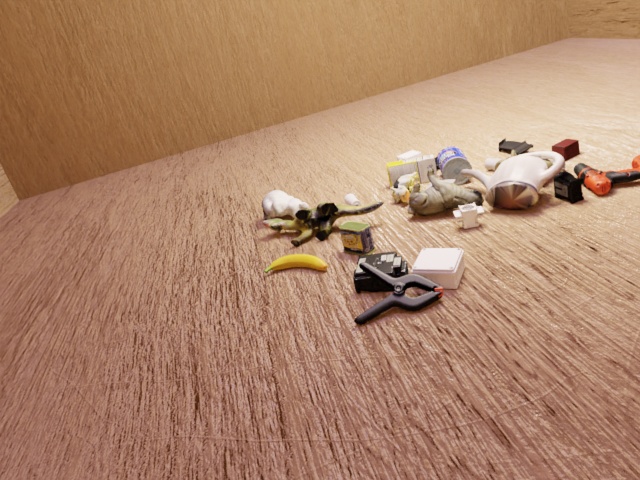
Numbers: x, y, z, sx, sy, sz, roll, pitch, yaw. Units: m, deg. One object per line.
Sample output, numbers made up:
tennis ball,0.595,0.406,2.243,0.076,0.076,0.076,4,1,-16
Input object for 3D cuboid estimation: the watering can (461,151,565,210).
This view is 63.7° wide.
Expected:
watering can,0.567,-0.182,1.584,0.346,0.102,0.229,-9,36,45

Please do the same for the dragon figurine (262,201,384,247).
dragon figurine,0.005,-0.088,1.744,0.410,0.121,0.246,-14,16,1

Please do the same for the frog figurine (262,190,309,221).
frog figurine,-0.129,-0.130,1.886,0.158,0.123,0.138,-13,1,34
